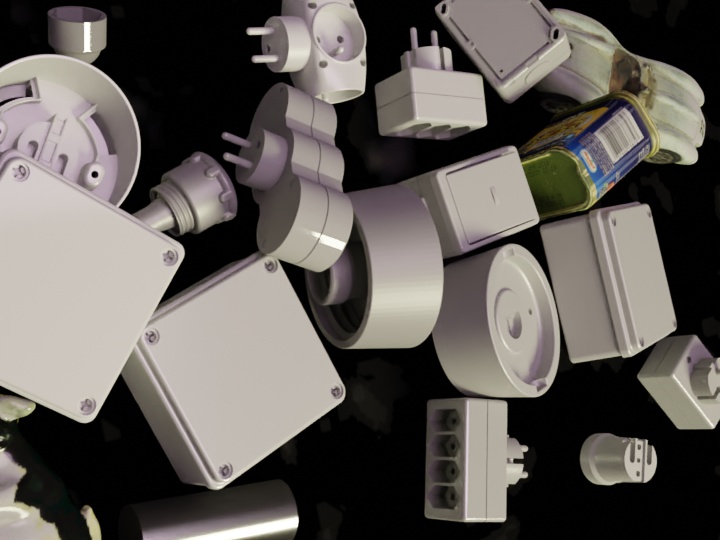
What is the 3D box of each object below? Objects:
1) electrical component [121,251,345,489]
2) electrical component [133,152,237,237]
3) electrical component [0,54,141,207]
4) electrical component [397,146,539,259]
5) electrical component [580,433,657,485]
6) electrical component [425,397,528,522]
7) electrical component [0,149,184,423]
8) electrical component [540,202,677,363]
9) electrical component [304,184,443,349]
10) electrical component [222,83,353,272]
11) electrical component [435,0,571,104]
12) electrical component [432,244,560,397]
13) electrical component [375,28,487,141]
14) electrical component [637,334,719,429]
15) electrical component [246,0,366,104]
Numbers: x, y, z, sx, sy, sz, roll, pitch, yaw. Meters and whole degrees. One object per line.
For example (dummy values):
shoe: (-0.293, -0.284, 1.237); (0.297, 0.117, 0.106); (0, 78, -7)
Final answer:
electrical component: (-0.081, 0.060, 0.660); (0.109, 0.056, 0.108); (-33, 100, -32)
electrical component: (-0.111, -0.041, 0.665); (0.062, 0.048, 0.048); (-33, 101, -25)
electrical component: (-0.180, -0.065, 0.611); (0.099, 0.064, 0.099); (6, 79, -32)
electrical component: (0.074, -0.046, 0.774); (0.096, 0.061, 0.061); (-21, 94, -33)
electrical component: (0.201, 0.147, 0.834); (0.040, 0.046, 0.040); (5, 81, -31)
electrical component: (0.090, 0.135, 0.764); (0.076, 0.047, 0.083); (8, 78, -32)
electrical component: (-0.168, 0.008, 0.570); (0.109, 0.056, 0.108); (32, 81, -27)
electrical component: (0.191, 0.008, 0.823); (0.109, 0.056, 0.108); (-12, 89, -58)
electrical component: (0.000, 0.000, 0.695); (0.060, 0.108, 0.108); (-5, 85, -27)
electrical component: (-0.054, -0.065, 0.673); (0.074, 0.052, 0.138); (20, 41, -29)
electrical component: (0.103, -0.180, 0.796); (0.062, 0.061, 0.096); (-39, 77, 9)
electrical component: (0.091, 0.040, 0.766); (0.108, 0.060, 0.108); (22, 62, -51)
electrical component: (0.050, -0.138, 0.781); (0.066, 0.047, 0.076); (-1, 82, -33)
electrical component: (0.281, 0.091, 0.876); (0.065, 0.077, 0.047); (49, 61, -17)
electrical component: (-0.040, -0.153, 0.727); (0.079, 0.044, 0.077); (-10, 88, -33)
